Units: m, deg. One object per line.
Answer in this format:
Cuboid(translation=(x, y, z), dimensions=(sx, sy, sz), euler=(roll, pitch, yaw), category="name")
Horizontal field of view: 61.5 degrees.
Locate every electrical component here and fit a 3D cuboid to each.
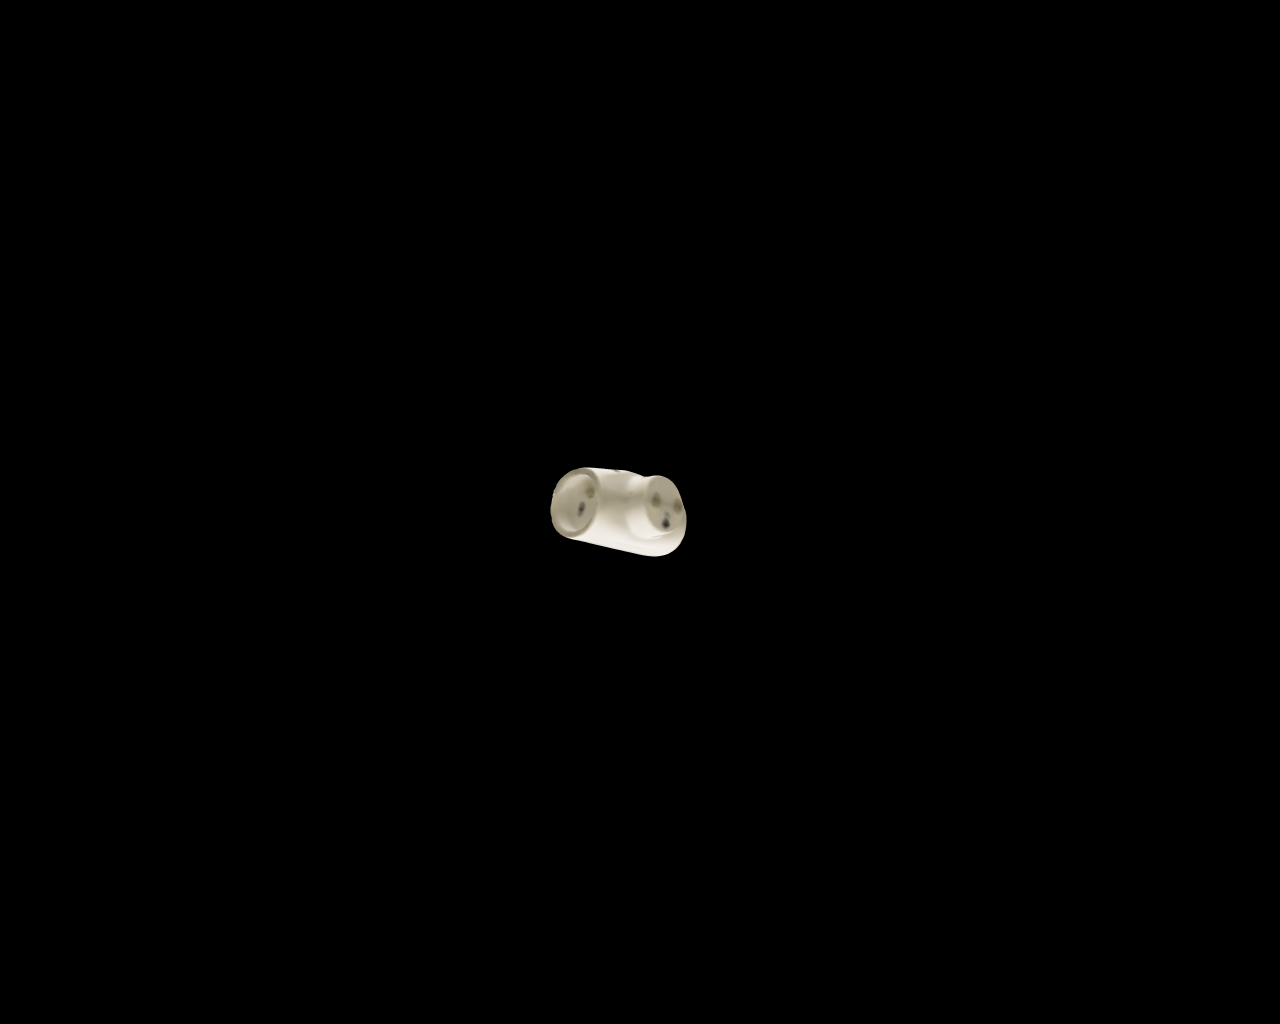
Cuboid(translation=(0.001, -0.003, 0.650), dimensions=(0.079, 0.043, 0.077), euler=(-14, -20, 42), category="electrical component")
